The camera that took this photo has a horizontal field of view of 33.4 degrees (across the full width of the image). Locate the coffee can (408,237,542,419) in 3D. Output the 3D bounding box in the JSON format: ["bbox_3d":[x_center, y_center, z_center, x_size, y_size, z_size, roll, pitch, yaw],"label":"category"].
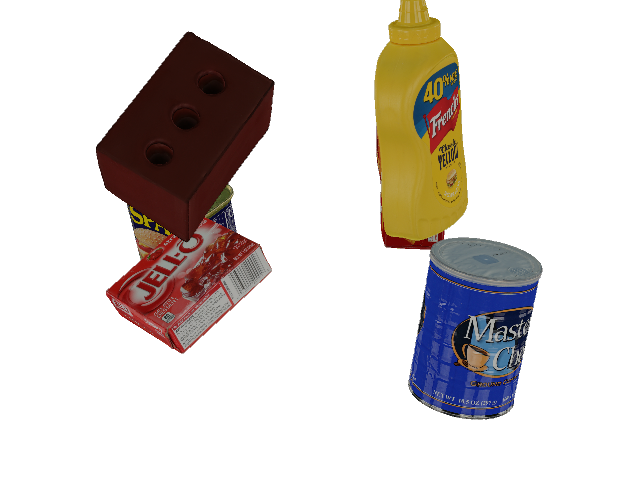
[{"bbox_3d":[0.143,0.080,0.996,0.103,0.140,0.103,6,20,-3],"label":"coffee can"}]

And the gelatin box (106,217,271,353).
[{"bbox_3d":[-0.090,0.027,0.724,0.089,0.030,0.073,-43,43,-22],"label":"gelatin box"}]

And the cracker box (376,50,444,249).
[{"bbox_3d":[0.099,-0.107,1.183,0.072,0.164,0.213,0,24,2],"label":"cracker box"}]

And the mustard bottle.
[{"bbox_3d":[0.081,-0.104,0.871,0.058,0.191,0.096,11,30,35],"label":"mustard bottle"}]

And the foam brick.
[{"bbox_3d":[-0.065,-0.050,0.523,0.053,0.078,0.051,31,-19,5],"label":"foam brick"}]

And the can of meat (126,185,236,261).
[{"bbox_3d":[-0.118,-0.009,0.921,0.102,0.084,0.057,20,43,33],"label":"can of meat"}]
